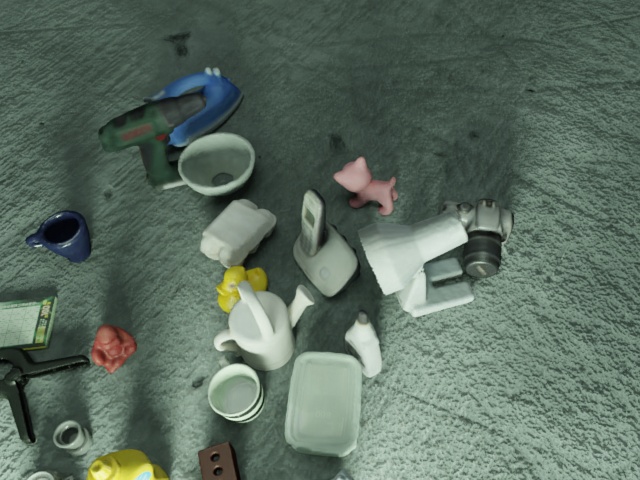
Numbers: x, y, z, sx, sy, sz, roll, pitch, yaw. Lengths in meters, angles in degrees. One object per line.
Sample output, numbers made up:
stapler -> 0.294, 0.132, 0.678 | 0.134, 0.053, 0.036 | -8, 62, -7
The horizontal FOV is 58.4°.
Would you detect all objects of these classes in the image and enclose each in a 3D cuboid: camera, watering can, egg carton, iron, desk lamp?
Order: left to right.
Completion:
iron -> -0.294, -0.331, 1.335 | 0.259, 0.141, 0.118 | -38, 61, -21
egg carton -> -0.163, -0.013, 1.146 | 0.107, 0.069, 0.150 | 27, 61, 21
watering can -> -0.095, 0.131, 0.963 | 0.100, 0.194, 0.173 | 34, 64, 25
desk lamp -> 0.170, 0.038, 0.999 | 0.203, 0.214, 0.117 | -14, 55, -6
camera -> 0.294, -0.005, 1.090 | 0.143, 0.101, 0.137 | 7, 56, 9

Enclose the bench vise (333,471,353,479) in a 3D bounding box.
bench vise -> -0.043, 0.386, 0.765 | 0.121, 0.220, 0.208 | 19, 58, 17

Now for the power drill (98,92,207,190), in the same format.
power drill -> -0.332, -0.206, 1.209 | 0.229, 0.209, 0.075 | -15, 55, -6

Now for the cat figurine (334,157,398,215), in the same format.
cat figurine -> 0.096, -0.119, 1.173 | 0.127, 0.118, 0.067 | 11, 56, 12

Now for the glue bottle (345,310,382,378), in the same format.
glue bottle -> 0.072, 0.162, 0.943 | 0.037, 0.173, 0.078 | -30, 58, -16

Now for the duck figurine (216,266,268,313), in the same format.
duck figurine -> -0.149, 0.080, 1.070 | 0.105, 0.086, 0.077 | -34, 59, -19

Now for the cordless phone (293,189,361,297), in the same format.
cordless phone -> 0.010, 0.004, 1.051 | 0.094, 0.185, 0.147 | -33, 59, -18

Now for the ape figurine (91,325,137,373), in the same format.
ape figurine -> -0.368, 0.181, 1.010 | 0.078, 0.092, 0.076 | -9, 55, -2

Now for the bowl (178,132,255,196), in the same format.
bowl -> -0.218, -0.152, 1.244 | 0.167, 0.075, 0.167 | -2, 55, 3

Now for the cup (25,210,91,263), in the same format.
cup -> -0.510, 0.007, 1.141 | 0.118, 0.095, 0.091 | -18, 56, -9
